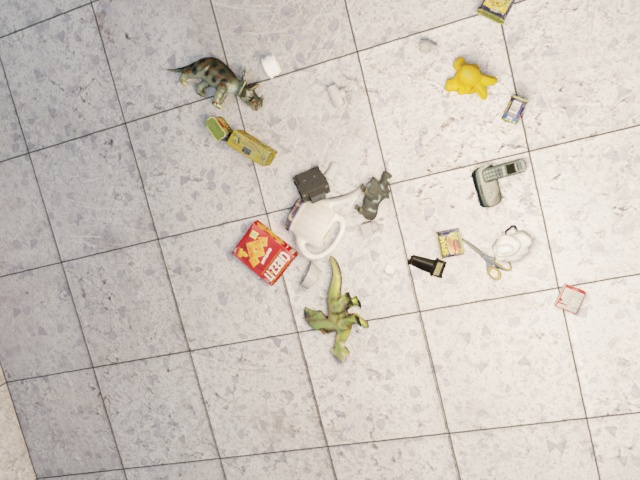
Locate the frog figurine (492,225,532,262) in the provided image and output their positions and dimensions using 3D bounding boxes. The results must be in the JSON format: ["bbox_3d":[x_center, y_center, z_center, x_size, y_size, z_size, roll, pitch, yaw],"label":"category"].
[{"bbox_3d":[0.666,0.026,1.779,0.136,0.161,0.122,-29,94,16],"label":"frog figurine"}]

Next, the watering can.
[{"bbox_3d":[0.006,-0.098,1.953,0.225,0.104,0.348,30,90,8],"label":"watering can"}]

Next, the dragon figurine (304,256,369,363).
[{"bbox_3d":[0.040,0.279,2.000,0.241,0.123,0.410,-22,92,24],"label":"dragon figurine"}]
